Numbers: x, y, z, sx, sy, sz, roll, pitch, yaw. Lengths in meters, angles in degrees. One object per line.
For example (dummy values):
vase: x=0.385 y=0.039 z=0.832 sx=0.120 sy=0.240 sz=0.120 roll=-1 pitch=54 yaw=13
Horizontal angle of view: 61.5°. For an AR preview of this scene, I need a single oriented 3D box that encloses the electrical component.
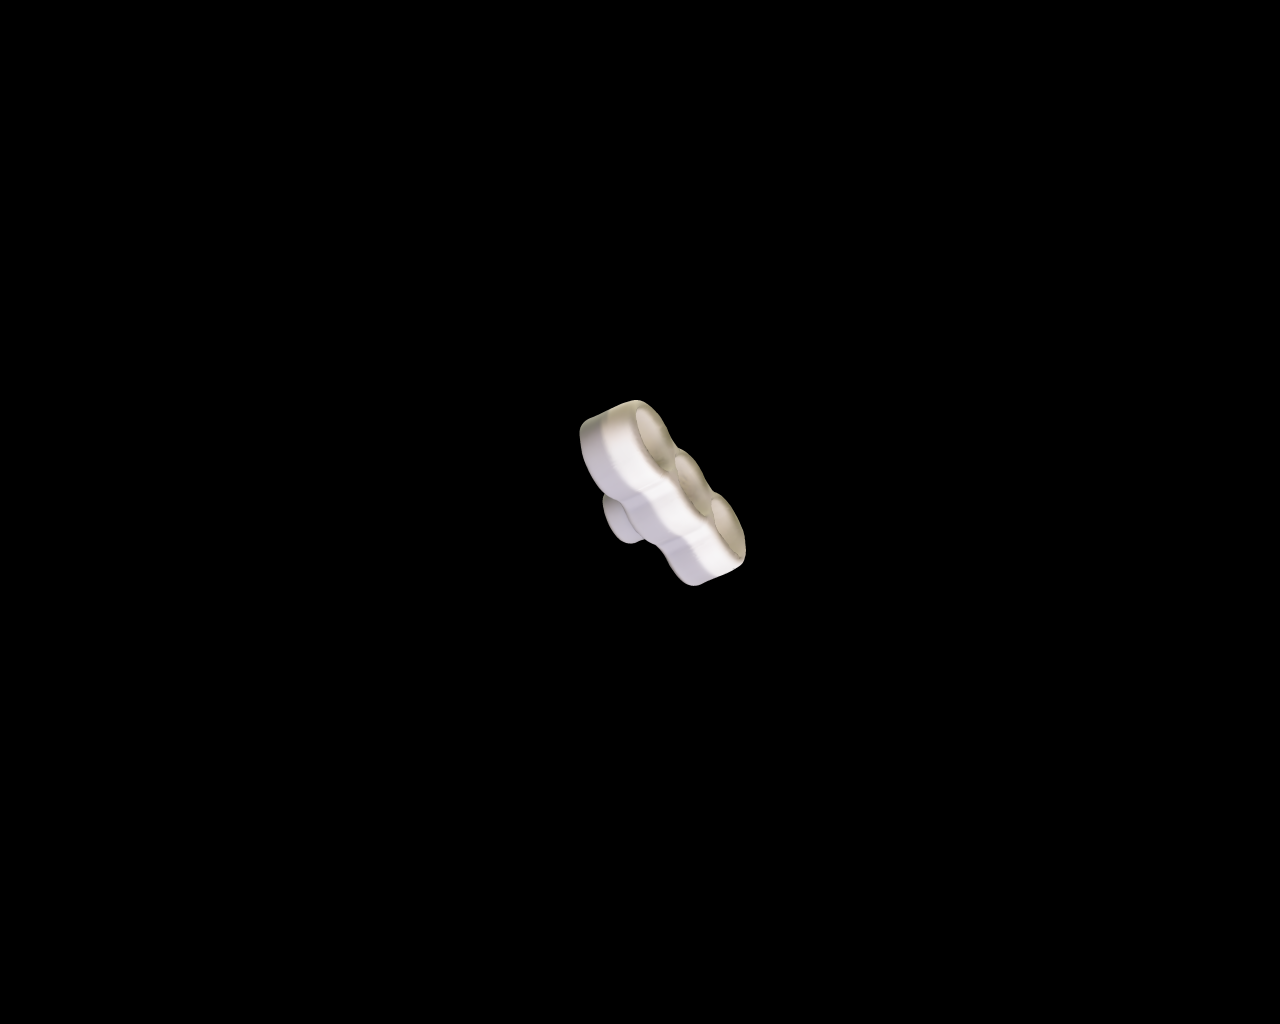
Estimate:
electrical component: x=0.001 y=-0.003 z=0.650 sx=0.073 sy=0.052 sz=0.138 roll=-24 pitch=-50 yaw=22
